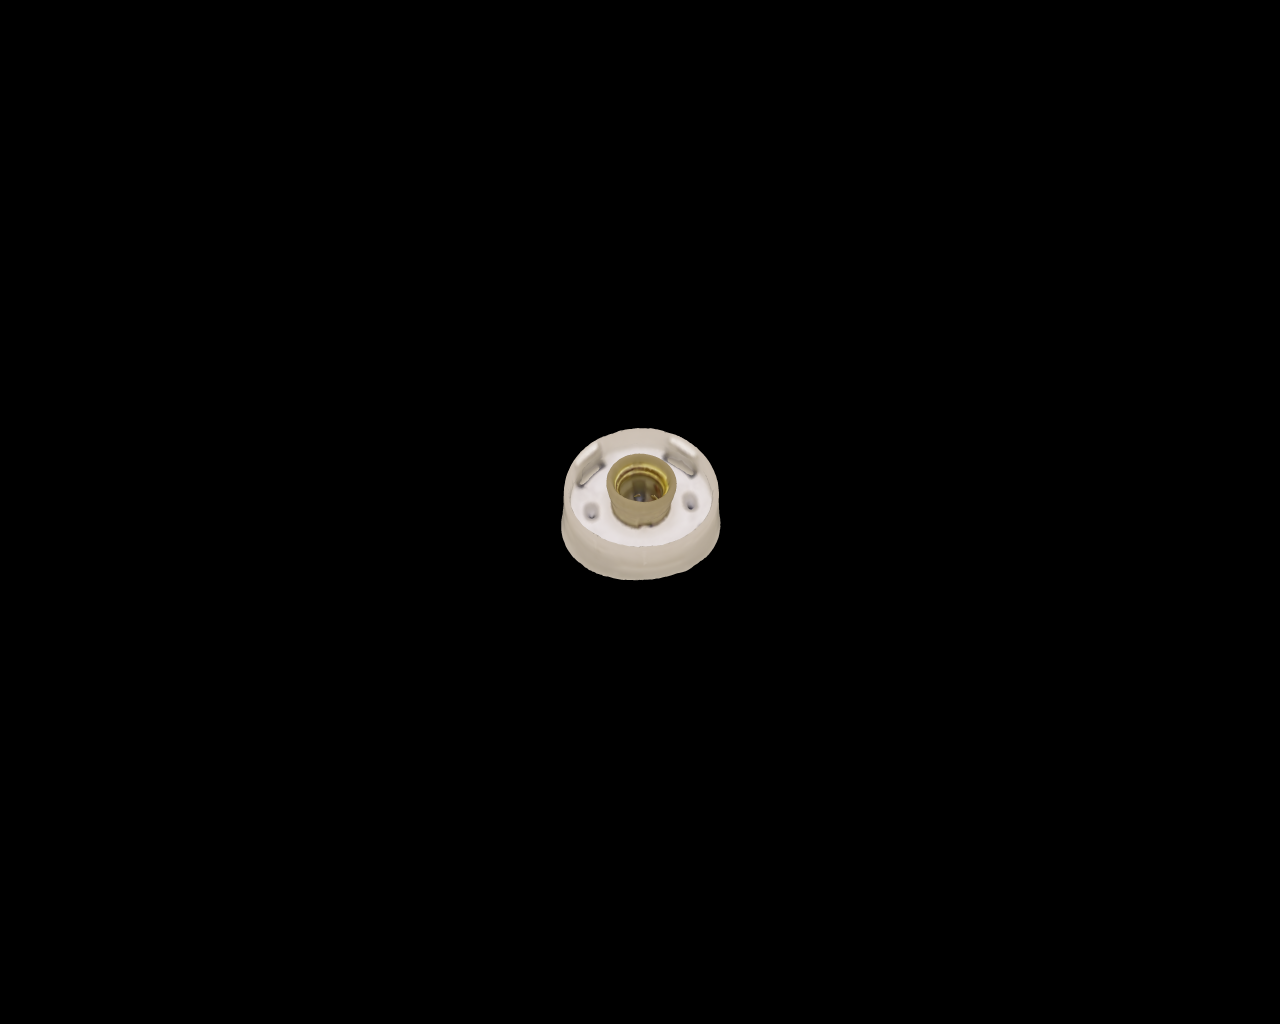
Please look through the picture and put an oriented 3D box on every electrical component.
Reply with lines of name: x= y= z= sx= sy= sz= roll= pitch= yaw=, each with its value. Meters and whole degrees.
electrical component: x=0.001 y=-0.003 z=0.650 sx=0.099 sy=0.099 sz=0.064 roll=0 pitch=-35 yaw=0
